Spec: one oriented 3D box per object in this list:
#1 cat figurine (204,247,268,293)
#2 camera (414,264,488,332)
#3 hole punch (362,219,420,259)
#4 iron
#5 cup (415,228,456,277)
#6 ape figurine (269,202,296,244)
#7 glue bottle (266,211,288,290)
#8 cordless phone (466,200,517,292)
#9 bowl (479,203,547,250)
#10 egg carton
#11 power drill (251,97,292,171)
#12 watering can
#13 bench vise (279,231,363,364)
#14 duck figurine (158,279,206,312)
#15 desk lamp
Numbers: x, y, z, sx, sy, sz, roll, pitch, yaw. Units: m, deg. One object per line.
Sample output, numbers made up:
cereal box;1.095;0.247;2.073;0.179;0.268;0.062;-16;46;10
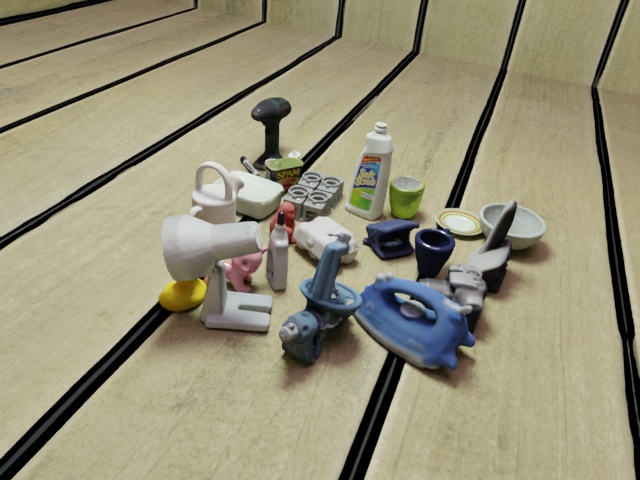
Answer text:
cat figurine;-0.173;0.045;1.180;0.128;0.118;0.067;5;33;-3
camera;0.269;0.103;1.190;0.136;0.101;0.143;10;33;4
hole punch;0.168;-0.020;1.367;0.109;0.091;0.100;-10;37;-24
iron;0.169;0.132;1.091;0.257;0.141;0.119;26;38;27
cup;0.260;0.029;1.308;0.091;0.095;0.118;25;37;25
ape figurine;-0.081;-0.047;1.361;0.076;0.092;0.078;19;35;17
glue bottle;-0.086;0.016;1.190;0.037;0.173;0.078;-5;35;-18
cordless phone;0.388;0.008;1.281;0.094;0.185;0.148;17;35;16
bowl;0.478;-0.023;1.446;0.167;0.075;0.167;5;33;-3
egg carton;0.012;0.005;1.321;0.107;0.069;0.149;-22;43;-36
power drill;-0.144;-0.310;1.644;0.075;0.208;0.230;13;34;10
watering can;-0.239;-0.093;1.307;0.101;0.194;0.173;9;33;3
bench vise;0.012;0.105;1.030;0.121;0.220;0.207;14;34;11
duck figurine;-0.271;0.085;1.130;0.077;0.086;0.105;29;39;30
desk lamp;-0.188;0.054;1.075;0.203;0.214;0.118;5;33;-3
